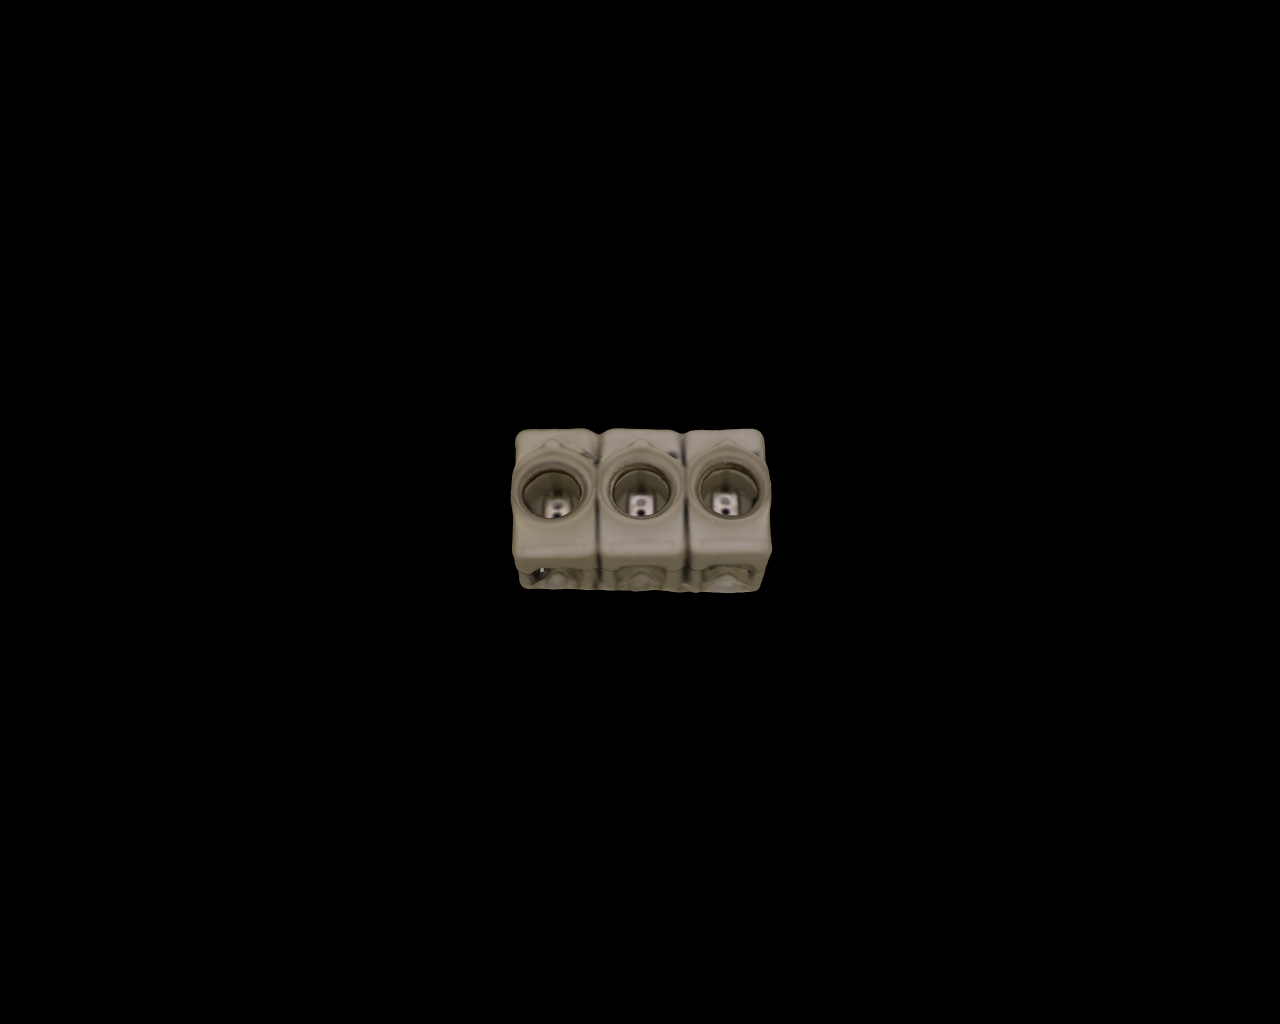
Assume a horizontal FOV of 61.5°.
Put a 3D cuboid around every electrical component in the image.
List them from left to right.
[{"bbox_3d":[0.001,-0.003,0.650,0.150,0.089,0.061,0,-28,0],"label":"electrical component"}]
